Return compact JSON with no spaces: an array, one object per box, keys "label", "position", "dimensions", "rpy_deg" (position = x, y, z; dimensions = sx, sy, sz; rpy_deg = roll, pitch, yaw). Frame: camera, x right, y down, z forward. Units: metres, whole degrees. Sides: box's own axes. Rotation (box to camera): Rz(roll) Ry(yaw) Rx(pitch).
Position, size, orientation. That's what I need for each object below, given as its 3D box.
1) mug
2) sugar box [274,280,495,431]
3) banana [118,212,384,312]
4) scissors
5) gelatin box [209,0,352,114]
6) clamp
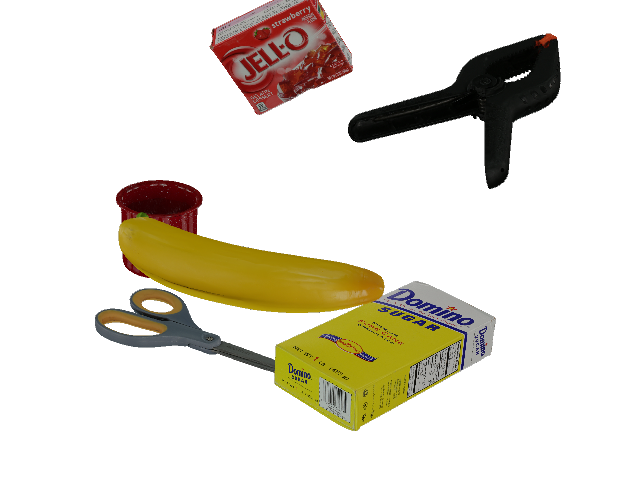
[{"label":"mug","position":[-0.183,-0.016,1.178],"dimensions":[0.093,0.081,0.117],"rpy_deg":[-13,32,-30]},{"label":"sugar box","position":[0.056,0.091,0.892],"dimensions":[0.175,0.048,0.093],"rpy_deg":[-24,37,-39]},{"label":"banana","position":[-0.059,0.013,0.675],"dimensions":[0.198,0.037,0.069],"rpy_deg":[17,34,27]},{"label":"scissors","position":[-0.105,0.083,0.981],"dimensions":[0.202,0.016,0.096],"rpy_deg":[9,29,4]},{"label":"gelatin box","position":[-0.030,-0.147,0.830],"dimensions":[0.089,0.030,0.073],"rpy_deg":[-22,-51,17]},{"label":"clamp","position":[0.151,-0.119,0.933],"dimensions":[0.209,0.036,0.165],"rpy_deg":[-33,42,-24]}]
